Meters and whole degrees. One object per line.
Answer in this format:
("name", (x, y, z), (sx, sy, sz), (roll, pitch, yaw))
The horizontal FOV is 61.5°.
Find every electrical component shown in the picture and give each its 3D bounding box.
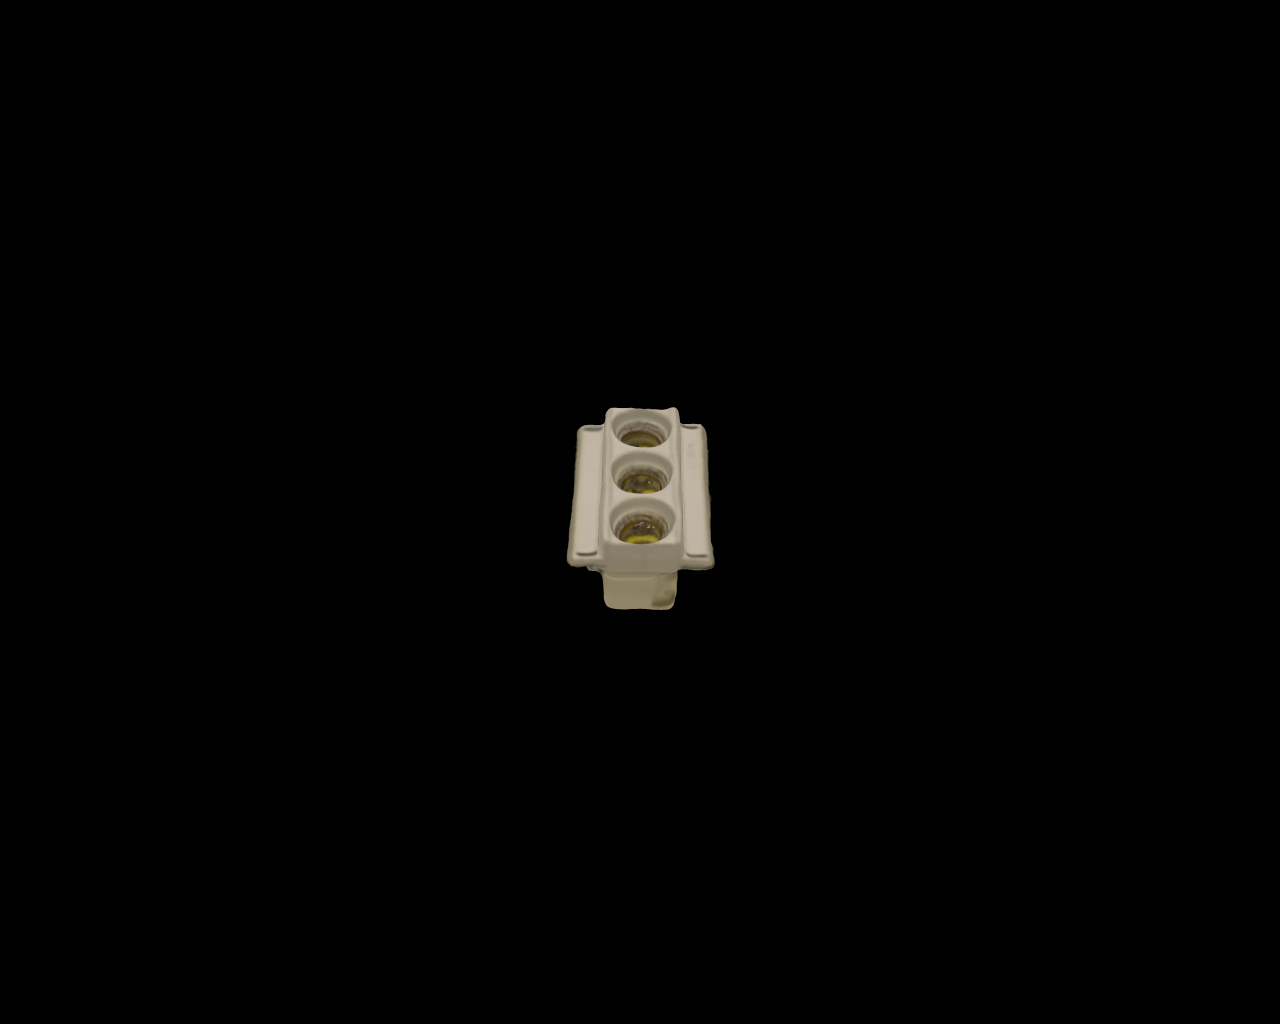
("electrical component", (0.001, -0.003, 0.650), (0.079, 0.063, 0.121), (0, 44, 0))
